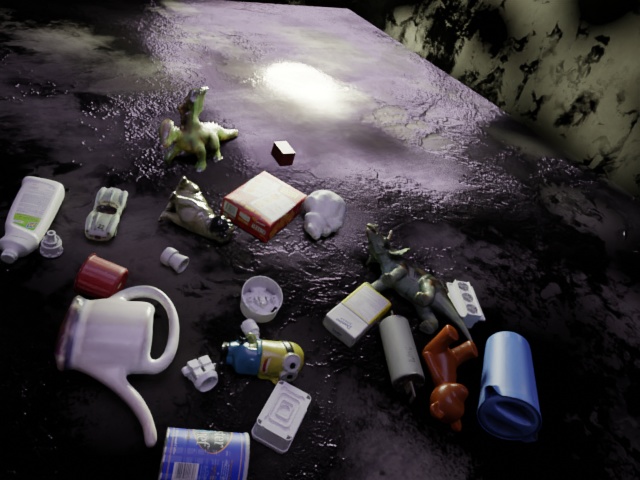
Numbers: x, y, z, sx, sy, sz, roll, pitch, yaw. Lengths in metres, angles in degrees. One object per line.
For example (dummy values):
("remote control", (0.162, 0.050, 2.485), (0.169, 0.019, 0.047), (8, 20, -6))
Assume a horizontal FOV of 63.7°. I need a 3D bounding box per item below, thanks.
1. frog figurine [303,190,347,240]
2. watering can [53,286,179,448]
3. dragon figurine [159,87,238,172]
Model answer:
("frog figurine", (0.005, -0.077, 1.521), (0.138, 0.121, 0.161), (47, 29, 3))
("watering can", (-0.390, 0.220, 0.987), (0.224, 0.101, 0.356), (7, 42, -15))
("dragon figurine", (-0.369, -0.360, 1.605), (0.122, 0.237, 0.419), (24, 39, 12))
